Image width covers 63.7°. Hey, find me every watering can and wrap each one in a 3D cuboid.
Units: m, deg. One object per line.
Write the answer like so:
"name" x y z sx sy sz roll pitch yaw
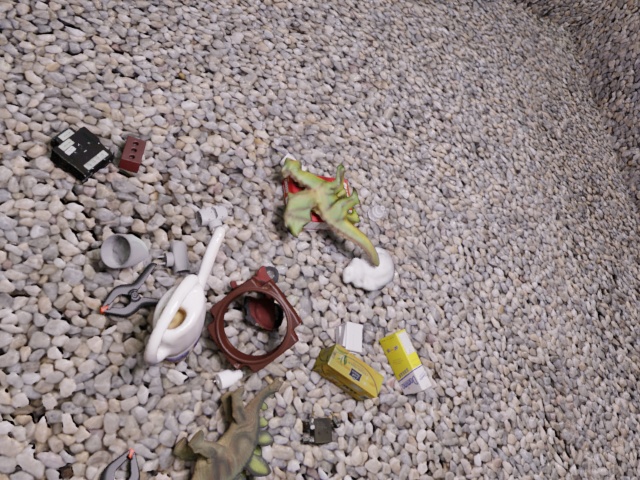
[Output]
"watering can" -0.309 0.147 1.217 0.104 0.219 0.355 24 55 2

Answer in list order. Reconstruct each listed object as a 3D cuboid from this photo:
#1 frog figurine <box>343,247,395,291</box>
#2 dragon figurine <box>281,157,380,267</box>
"frog figurine" 0.148 0.087 1.580 0.159 0.122 0.138 10 81 -39
"dragon figurine" 0.005 -0.077 1.522 0.244 0.120 0.414 -20 78 -19
